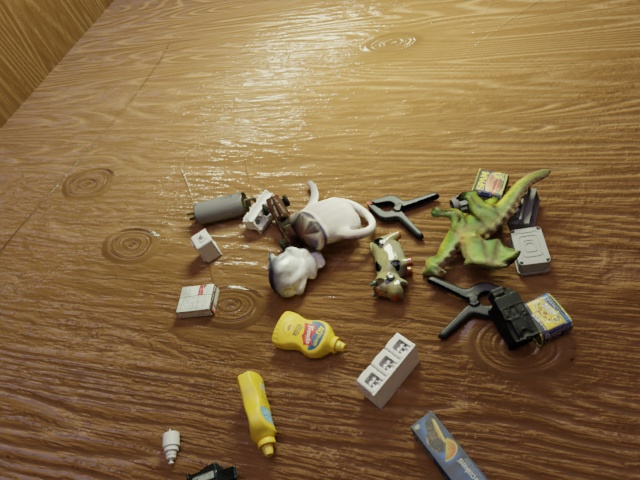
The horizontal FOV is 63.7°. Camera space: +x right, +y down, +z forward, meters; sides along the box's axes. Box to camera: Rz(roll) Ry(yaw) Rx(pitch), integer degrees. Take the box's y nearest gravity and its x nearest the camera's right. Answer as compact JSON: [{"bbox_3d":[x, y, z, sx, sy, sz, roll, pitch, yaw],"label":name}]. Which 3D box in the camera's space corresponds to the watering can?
[{"bbox_3d":[0.005,-0.077,1.539,0.227,0.102,0.352,-24,39,-31],"label":"watering can"}]

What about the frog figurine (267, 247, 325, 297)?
[{"bbox_3d":[-0.063,0.086,1.437,0.159,0.122,0.138,-8,83,2],"label":"frog figurine"}]

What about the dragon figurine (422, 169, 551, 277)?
[{"bbox_3d":[0.436,-0.021,1.326,0.407,0.120,0.249,-27,46,18],"label":"dragon figurine"}]
